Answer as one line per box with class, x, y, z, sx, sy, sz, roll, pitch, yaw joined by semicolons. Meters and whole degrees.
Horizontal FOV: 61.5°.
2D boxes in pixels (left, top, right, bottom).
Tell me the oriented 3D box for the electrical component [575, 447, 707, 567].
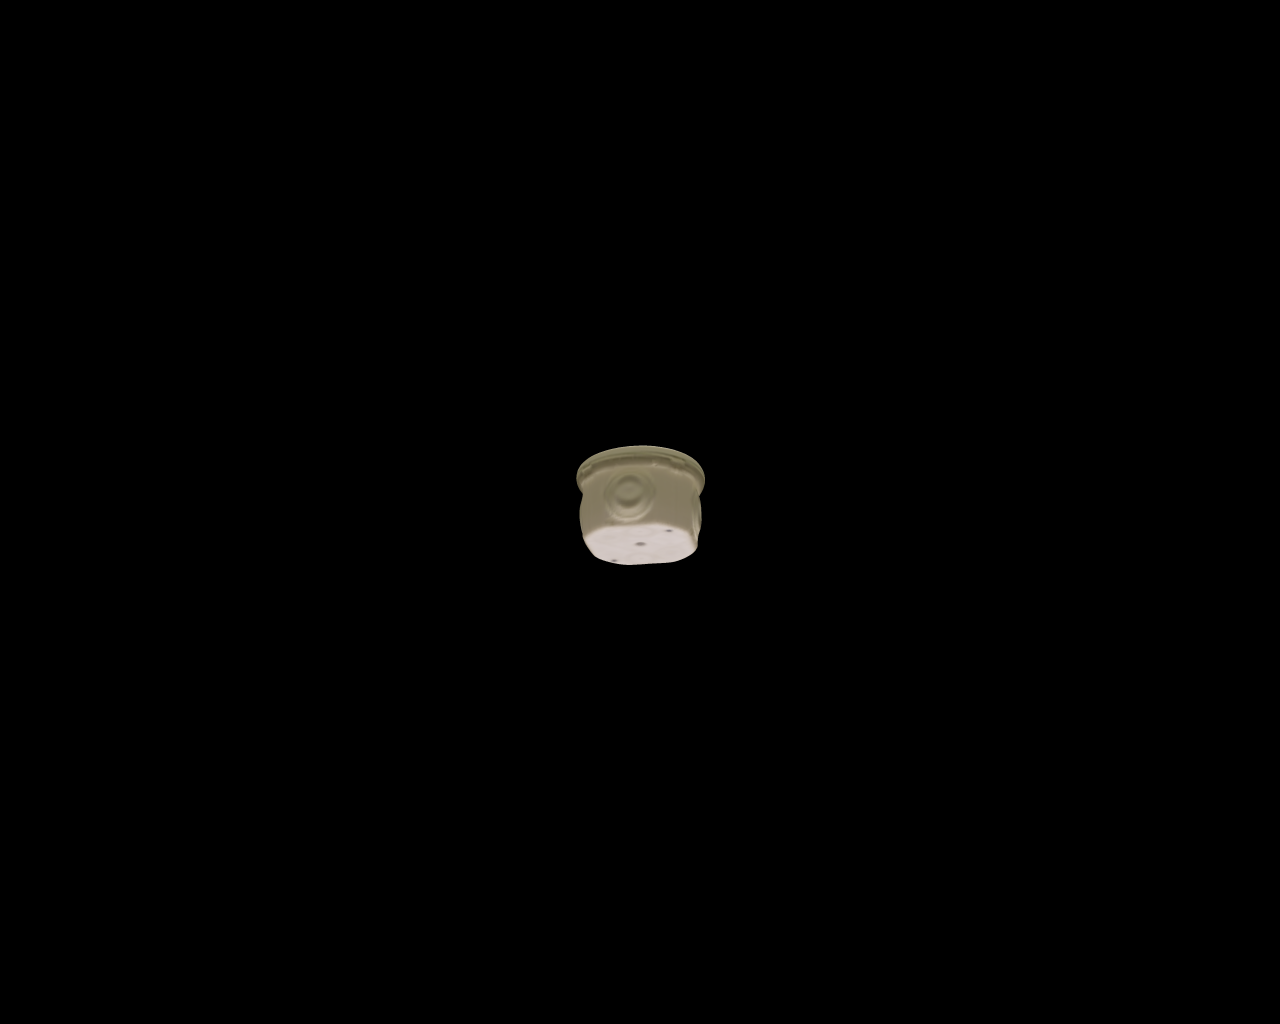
electrical component;0.001;-0.003;0.650;0.080;0.051;0.080;0;-24;0
